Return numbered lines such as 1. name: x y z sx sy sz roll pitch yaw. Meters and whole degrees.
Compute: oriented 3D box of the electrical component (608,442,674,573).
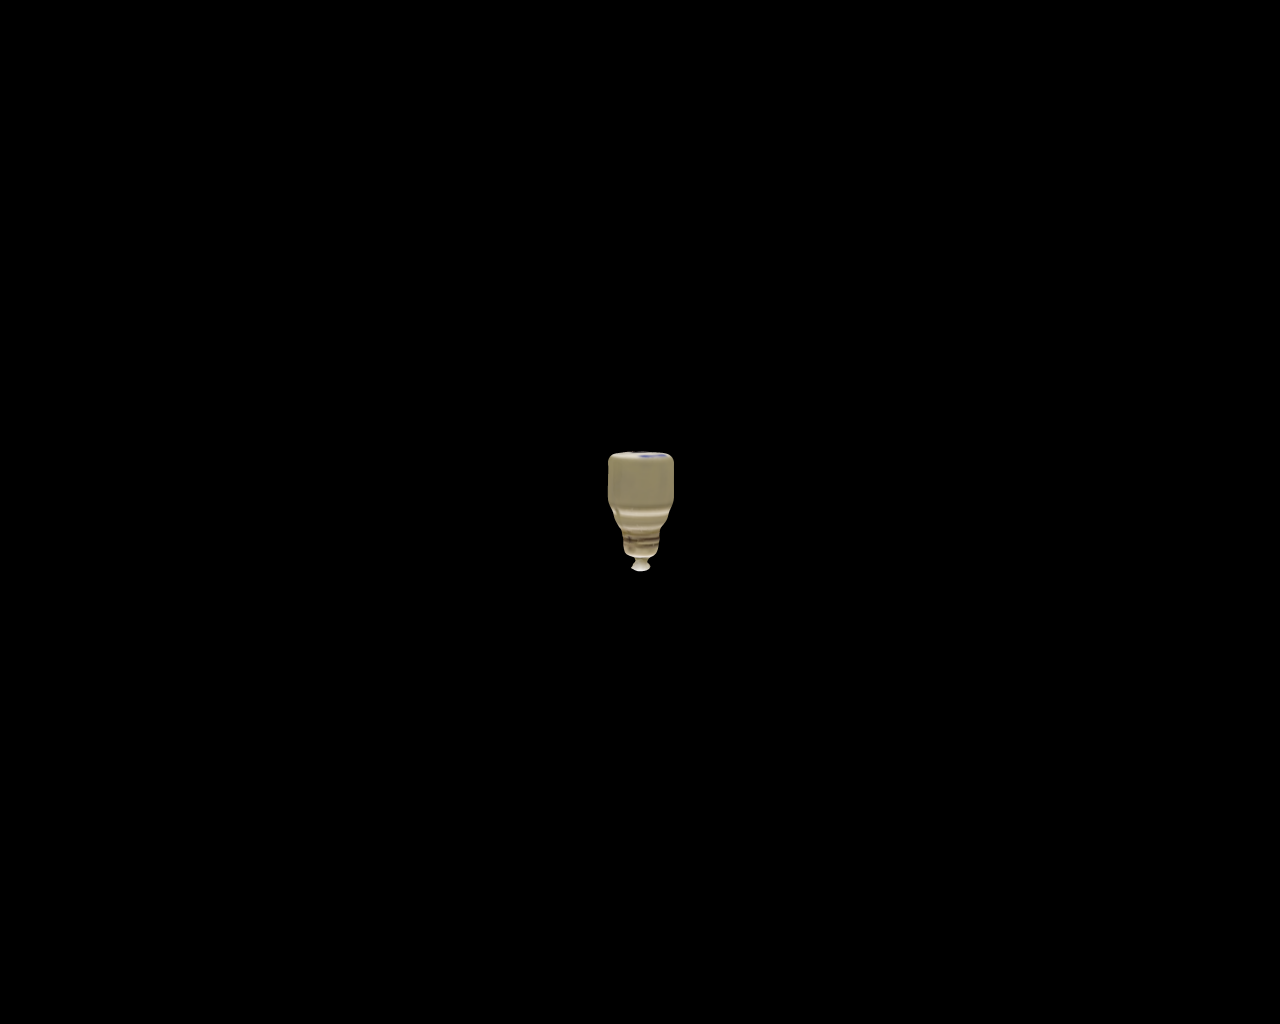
1. electrical component: 0.001 -0.003 0.650 0.040 0.078 0.040 0 7 0
